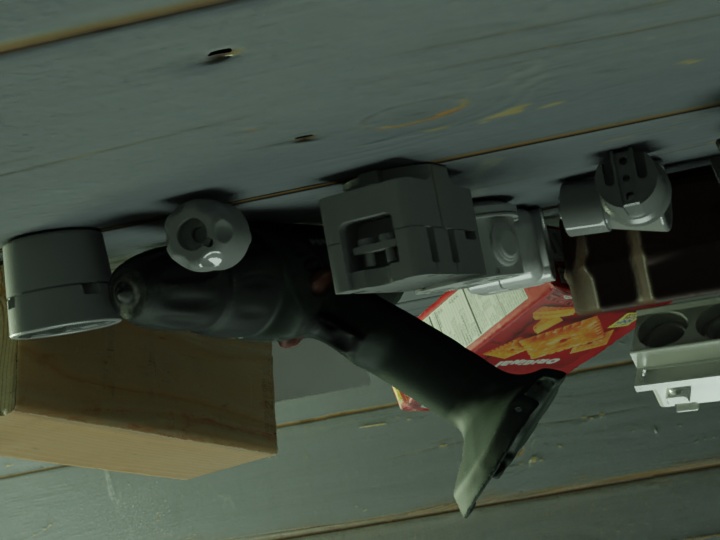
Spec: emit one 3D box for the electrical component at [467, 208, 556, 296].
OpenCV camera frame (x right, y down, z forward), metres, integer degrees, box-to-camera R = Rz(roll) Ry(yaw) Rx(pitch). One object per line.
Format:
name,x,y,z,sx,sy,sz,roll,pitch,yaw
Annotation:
electrical component,0.111,-0.013,0.799,0.059,0.053,0.095,-12,174,14

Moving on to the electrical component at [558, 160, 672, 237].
electrical component,0.157,-0.041,0.669,0.065,0.044,0.044,-8,176,25

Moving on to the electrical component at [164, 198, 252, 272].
electrical component,-0.069,-0.017,0.526,0.035,0.035,0.061,-12,177,15

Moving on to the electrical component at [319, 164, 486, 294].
electrical component,0.023,-0.020,0.548,0.050,0.055,0.089,-13,174,26

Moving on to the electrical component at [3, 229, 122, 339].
electrical component,-0.152,0.007,0.546,0.055,0.047,0.055,-10,175,-1

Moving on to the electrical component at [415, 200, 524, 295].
electrical component,0.068,-0.015,0.716,0.080,0.051,0.080,-10,175,-1

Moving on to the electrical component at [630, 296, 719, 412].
electrical component,0.256,0.054,0.736,0.121,0.063,0.078,-12,-144,31

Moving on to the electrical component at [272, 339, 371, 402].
electrical component,-0.097,0.055,0.843,0.186,0.105,0.060,-9,175,-15

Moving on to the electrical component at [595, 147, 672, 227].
electrical component,0.154,-0.048,0.608,0.040,0.040,0.046,-12,168,20
